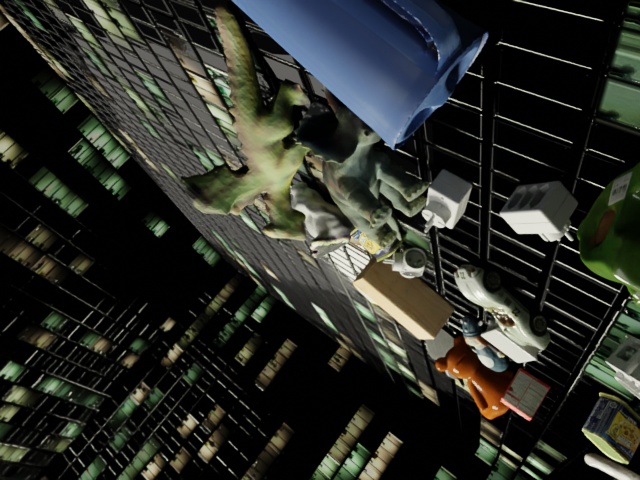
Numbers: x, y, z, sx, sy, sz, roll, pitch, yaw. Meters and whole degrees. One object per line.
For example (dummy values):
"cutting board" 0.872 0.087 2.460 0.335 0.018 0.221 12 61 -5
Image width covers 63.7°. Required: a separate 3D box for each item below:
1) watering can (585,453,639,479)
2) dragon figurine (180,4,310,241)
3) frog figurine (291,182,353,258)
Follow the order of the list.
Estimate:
"watering can" 0.719 0.523 1.013 0.223 0.105 0.345 41 165 -9
"dragon figurine" -0.120 -0.143 0.847 0.123 0.244 0.403 28 164 49
"frog figurine" 0.003 -0.056 1.120 0.136 0.122 0.162 27 -135 -65
